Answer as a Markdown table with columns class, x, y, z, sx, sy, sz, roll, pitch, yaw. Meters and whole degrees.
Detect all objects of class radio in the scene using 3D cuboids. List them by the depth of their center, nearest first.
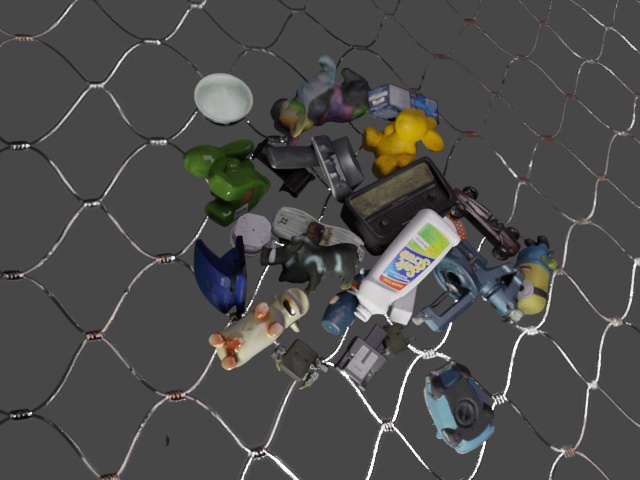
| class | x | y | z | sx | sy | sz | roll | pitch | yaw |
| --- | --- | --- | --- | --- | --- | --- | --- | --- | --- |
| radio | 0.171 | -0.072 | 1.153 | 0.230 | 0.073 | 0.131 | -29 | 73 | -17 |

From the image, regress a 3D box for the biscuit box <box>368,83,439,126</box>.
| class | x | y | z | sx | sy | sz | roll | pitch | yaw |
| --- | --- | --- | --- | --- | --- | --- | --- | --- | --- |
| biscuit box | 0.195 | -0.301 | 1.228 | 0.202 | 0.063 | 0.059 | 2 | 82 | -47 |

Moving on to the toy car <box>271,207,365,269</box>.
| class | x | y | z | sx | sy | sz | roll | pitch | yaw |
| --- | --- | --- | --- | --- | --- | --- | --- | --- | --- |
| toy car | -0.002 | -0.003 | 1.098 | 0.202 | 0.056 | 0.073 | 23 | 64 | -6 |

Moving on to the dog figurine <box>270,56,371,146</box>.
| class | x | y | z | sx | sy | sz | roll | pitch | yaw |
| --- | --- | --- | --- | --- | --- | --- | --- | --- | --- |
| dog figurine | 0.000 | -0.280 | 1.188 | 0.191 | 0.108 | 0.219 | 29 | 67 | -7 |

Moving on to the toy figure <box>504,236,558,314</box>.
| class | x | y | z | sx | sy | sz | roll | pitch | yaw |
| --- | --- | --- | --- | --- | --- | --- | --- | --- | --- |
| toy figure | 0.474 | 0.079 | 1.195 | 0.089 | 0.082 | 0.180 | 30 | 61 | -1 |

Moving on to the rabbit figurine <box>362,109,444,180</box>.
| class | x | y | z | sx | sy | sz | roll | pitch | yaw |
| --- | --- | --- | --- | --- | --- | --- | --- | --- | --- |
| rabbit figurine | 0.192 | -0.221 | 1.182 | 0.162 | 0.173 | 0.122 | -4 | 66 | -14 |

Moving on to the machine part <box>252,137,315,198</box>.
| class | x | y | z | sx | sy | sz | roll | pitch | yaw |
| --- | --- | --- | --- | --- | --- | --- | --- | --- | --- |
| machine part | -0.083 | -0.155 | 1.148 | 0.139 | 0.039 | 0.084 | 41 | 68 | 1 |

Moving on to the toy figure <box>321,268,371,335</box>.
| class | x | y | z | sx | sy | sz | roll | pitch | yaw |
| --- | --- | --- | --- | --- | --- | --- | --- | --- | --- |
| toy figure | 0.059 | 0.116 | 1.067 | 0.058 | 0.064 | 0.154 | 17 | 52 | 32 |

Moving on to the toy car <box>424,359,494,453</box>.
| class | x | y | z | sx | sy | sz | roll | pitch | yaw |
| --- | --- | --- | --- | --- | --- | --- | --- | --- | --- |
| toy car | 0.245 | 0.310 | 1.016 | 0.109 | 0.103 | 0.161 | -26 | 88 | -24 |

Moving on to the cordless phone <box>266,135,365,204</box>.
| class | x | y | z | sx | sy | sz | roll | pitch | yaw |
| --- | --- | --- | --- | --- | --- | --- | --- | --- | --- |
| cordless phone | -0.014 | -0.145 | 1.112 | 0.184 | 0.089 | 0.146 | -10 | 72 | -36 |

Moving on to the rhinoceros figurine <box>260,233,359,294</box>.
| class | x | y | z | sx | sy | sz | roll | pitch | yaw |
| --- | --- | --- | --- | --- | --- | --- | --- | --- | --- |
| rhinoceros figurine | -0.019 | 0.042 | 1.034 | 0.190 | 0.073 | 0.112 | 0 | 110 | 0 |

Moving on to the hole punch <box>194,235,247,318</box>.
| class | x | y | z | sx | sy | sz | roll | pitch | yaw |
| --- | --- | --- | --- | --- | --- | --- | --- | --- | --- |
| hole punch | -0.179 | 0.064 | 0.975 | 0.092 | 0.142 | 0.116 | -1 | 45 | -19 |

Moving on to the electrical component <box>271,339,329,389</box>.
| class | x | y | z | sx | sy | sz | roll | pitch | yaw |
| --- | --- | --- | --- | --- | --- | --- | --- | --- | --- |
| electrical component | -0.040 | 0.228 | 0.997 | 0.102 | 0.045 | 0.078 | 43 | 65 | 3 |

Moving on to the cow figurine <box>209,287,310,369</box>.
| class | x | y | z | sx | sy | sz | roll | pitch | yaw |
| --- | --- | --- | --- | --- | --- | --- | --- | --- | --- |
| cow figurine | -0.100 | 0.157 | 0.979 | 0.195 | 0.127 | 0.085 | -35 | 81 | -11 |

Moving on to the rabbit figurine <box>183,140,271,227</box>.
| class | x | y | z | sx | sy | sz | roll | pitch | yaw |
| --- | --- | --- | --- | --- | --- | --- | --- | --- | --- |
| rabbit figurine | -0.192 | -0.140 | 1.069 | 0.170 | 0.121 | 0.159 | 40 | 58 | 19 |

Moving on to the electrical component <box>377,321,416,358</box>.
| class | x | y | z | sx | sy | sz | roll | pitch | yaw |
| --- | --- | --- | --- | --- | --- | --- | --- | --- | --- |
| electrical component | 0.146 | 0.199 | 1.078 | 0.094 | 0.021 | 0.063 | -19 | 75 | -22 |

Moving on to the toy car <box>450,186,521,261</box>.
| class | x | y | z | sx | sy | sz | roll | pitch | yaw |
| --- | --- | --- | --- | --- | --- | --- | --- | --- | --- |
| toy car | 0.377 | -0.042 | 1.218 | 0.202 | 0.053 | 0.089 | 46 | 55 | 0 |

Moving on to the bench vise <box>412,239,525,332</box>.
| class | x | y | z | sx | sy | sz | roll | pitch | yaw |
| --- | --- | --- | --- | --- | --- | --- | --- | --- | --- |
| bench vise | 0.294 | 0.113 | 1.100 | 0.240 | 0.129 | 0.223 | -36 | 84 | -21 |

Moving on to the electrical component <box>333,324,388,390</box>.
| class | x | y | z | sx | sy | sz | roll | pitch | yaw |
| --- | --- | --- | --- | --- | --- | --- | --- | --- | --- |
| electrical component | 0.089 | 0.217 | 1.025 | 0.075 | 0.048 | 0.119 | 42 | 81 | 2 |
